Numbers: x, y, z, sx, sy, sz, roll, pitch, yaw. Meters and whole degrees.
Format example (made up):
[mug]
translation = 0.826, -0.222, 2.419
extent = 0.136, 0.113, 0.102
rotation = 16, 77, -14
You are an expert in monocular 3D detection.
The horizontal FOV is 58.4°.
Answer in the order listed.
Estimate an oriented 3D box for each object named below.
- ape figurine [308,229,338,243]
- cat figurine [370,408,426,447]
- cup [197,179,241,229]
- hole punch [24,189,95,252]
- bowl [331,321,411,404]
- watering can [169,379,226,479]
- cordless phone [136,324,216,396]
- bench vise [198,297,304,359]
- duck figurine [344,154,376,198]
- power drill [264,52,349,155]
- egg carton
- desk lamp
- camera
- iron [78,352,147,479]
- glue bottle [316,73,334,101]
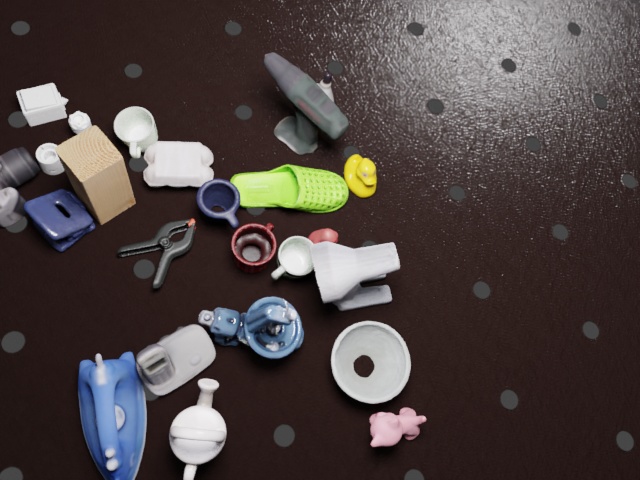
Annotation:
[ape figurine]
translation = 0.012, 0.004, 1.256
extent = 0.078, 0.092, 0.076
rotation = -37, 80, -21
[cat figurine]
translation = 0.149, 0.369, 1.131
extent = 0.128, 0.117, 0.067
rotation = -9, 71, -14
[cup]
translation = -0.211, -0.063, 1.235
extent = 0.092, 0.095, 0.117
rotation = -31, 78, -20
[hole punch]
translation = -0.530, -0.050, 1.169
extent = 0.108, 0.091, 0.101
rotation = 45, 68, 7
[bowl]
translation = 0.098, 0.257, 1.187
extent = 0.167, 0.074, 0.167
rotation = 4, 69, -10
[watering can]
translation = -0.219, 0.341, 1.027
extent = 0.101, 0.194, 0.173
rotation = -10, 72, -14
[cordless phone]
translation = -0.272, 0.213, 1.070
extent = 0.148, 0.185, 0.094
rotation = -35, 79, -21
[bench vise]
translation = -0.124, 0.170, 1.097
extent = 0.208, 0.219, 0.121
rotation = -7, 71, -14
[duck figurine]
translation = 0.101, -0.161, 1.340
extent = 0.078, 0.086, 0.104
rotation = -17, 73, -16
[power drill]
translation = -0.044, -0.291, 1.293
extent = 0.229, 0.208, 0.076
rotation = 38, 67, 5
[egg carton]
translation = -0.312, -0.164, 1.268
extent = 0.150, 0.069, 0.107
rotation = -1, 70, -12
[desk lamp]
translation = 0.069, 0.068, 1.177
extent = 0.203, 0.213, 0.118
rotation = -8, 71, -14
[camera]
translation = -0.644, -0.124, 1.169
extent = 0.137, 0.100, 0.143
rotation = -37, 80, -21
[iron]
translation = -0.375, 0.329, 1.029
extent = 0.119, 0.141, 0.258
rotation = -10, 72, -14
[glue bottle]
translation = 0.003, -0.336, 1.339
extent = 0.078, 0.173, 0.037
rotation = 13, 68, -6
